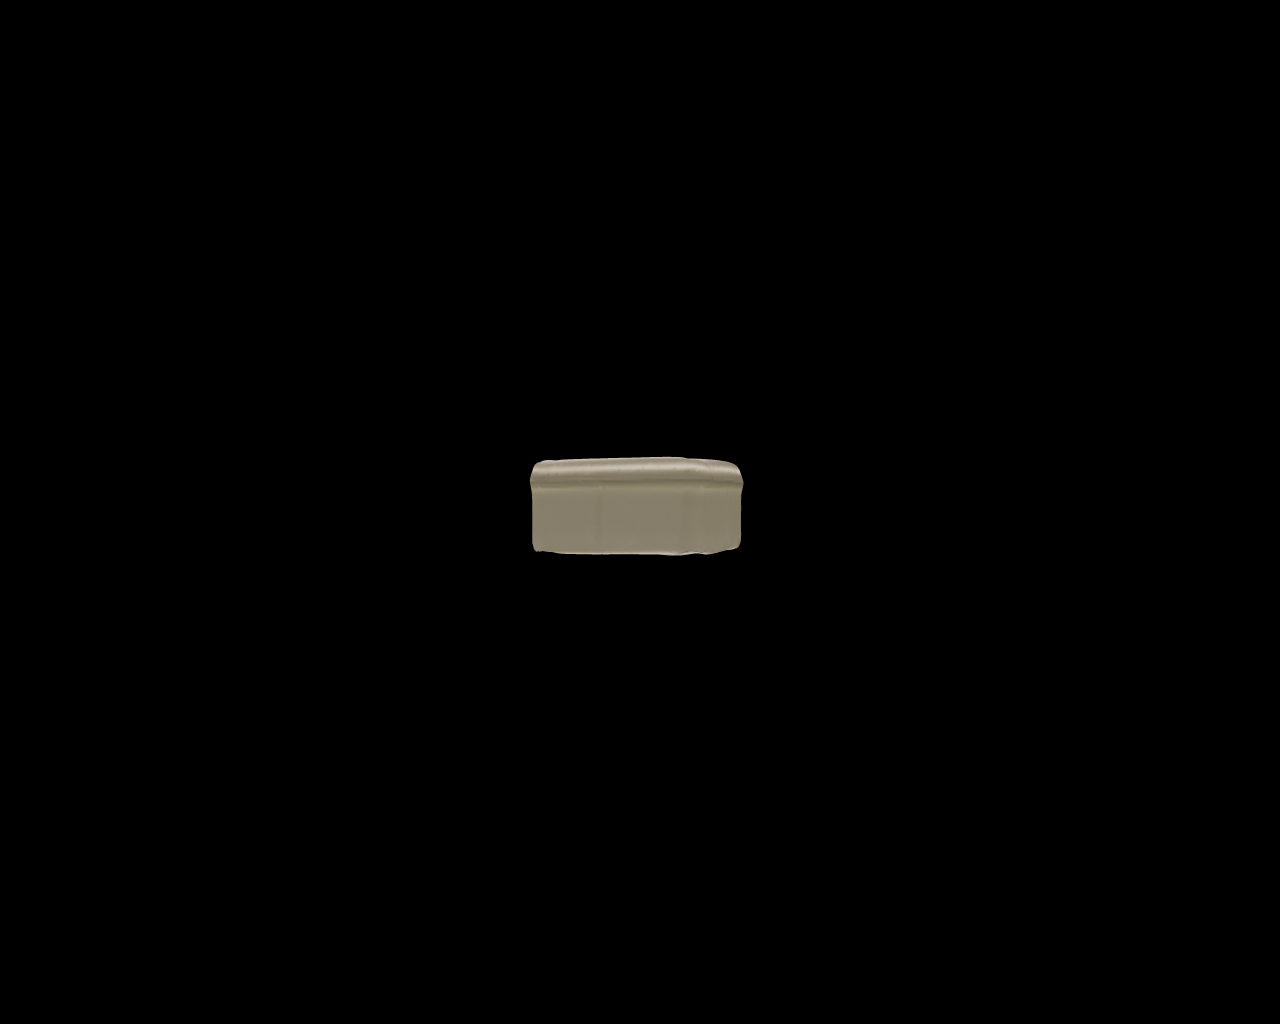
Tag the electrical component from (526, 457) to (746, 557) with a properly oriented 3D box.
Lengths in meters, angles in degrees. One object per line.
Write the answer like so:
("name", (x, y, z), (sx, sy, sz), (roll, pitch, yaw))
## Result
("electrical component", (0.001, -0.003, 0.650), (0.109, 0.056, 0.109), (0, 0, 17))
